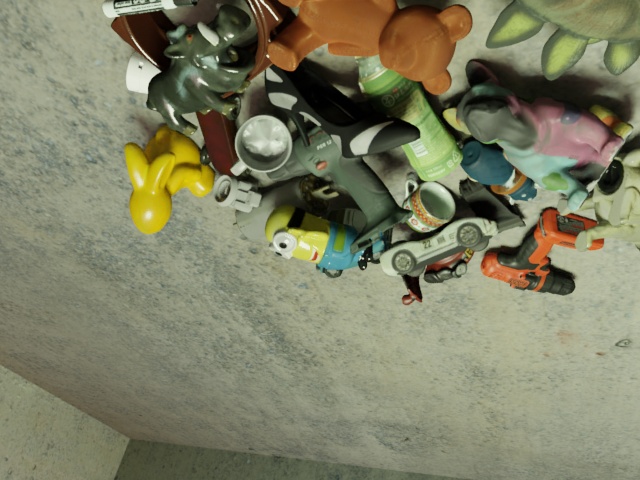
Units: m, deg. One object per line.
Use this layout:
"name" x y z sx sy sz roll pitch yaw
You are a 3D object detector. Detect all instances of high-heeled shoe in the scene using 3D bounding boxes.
"high-heeled shoe" 0.021 -0.186 0.693 0.249 0.086 0.145 9 125 47

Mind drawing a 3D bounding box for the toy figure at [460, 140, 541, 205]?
"toy figure" 0.271 -0.100 0.797 0.154 0.057 0.064 20 168 -34

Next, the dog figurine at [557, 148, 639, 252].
"dog figurine" 0.480 -0.053 0.784 0.191 0.121 0.172 5 150 -12

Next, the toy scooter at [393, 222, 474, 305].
"toy scooter" 0.197 0.049 0.972 0.184 0.135 0.075 -20 133 37

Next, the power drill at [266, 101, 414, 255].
"power drill" 0.035 -0.085 0.821 0.232 0.207 0.086 -34 167 35

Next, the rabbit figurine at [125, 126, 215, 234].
"rabbit figurine" -0.261 -0.095 0.898 0.122 0.173 0.162 15 150 5

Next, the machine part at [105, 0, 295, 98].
"machine part" -0.147 -0.287 0.667 0.201 0.087 0.200 -20 133 41

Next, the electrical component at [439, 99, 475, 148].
"electrical component" 0.201 -0.161 0.776 0.063 0.021 0.094 13 144 0

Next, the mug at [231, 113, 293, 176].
"mug" -0.088 -0.142 0.811 0.081 0.107 0.109 38 105 -12

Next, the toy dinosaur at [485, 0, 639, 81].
"toy dinosaur" 0.248 -0.272 0.539 0.471 0.105 0.198 27 147 -7

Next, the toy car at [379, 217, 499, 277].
"toy car" 0.197 0.011 0.891 0.202 0.056 0.073 -25 161 23

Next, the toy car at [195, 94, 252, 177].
"toy car" -0.159 -0.175 0.854 0.089 0.053 0.202 17 150 13

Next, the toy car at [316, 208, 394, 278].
"toy car" 0.046 -0.005 0.970 0.162 0.109 0.102 -14 134 31

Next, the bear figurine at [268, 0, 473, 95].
"bear figurine" 0.055 -0.227 0.598 0.196 0.132 0.120 37 147 15

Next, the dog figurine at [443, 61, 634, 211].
"dog figurine" 0.276 -0.149 0.702 0.219 0.191 0.108 37 128 18

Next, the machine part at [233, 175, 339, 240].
"machine part" -0.070 -0.056 0.967 0.243 0.079 0.079 -17 135 38

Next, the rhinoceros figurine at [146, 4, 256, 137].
"rhinoceros figurine" -0.142 -0.206 0.649 0.112 0.073 0.190 44 138 -21

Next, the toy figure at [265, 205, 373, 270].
"toy figure" -0.003 0.000 0.886 0.180 0.089 0.082 12 124 -14

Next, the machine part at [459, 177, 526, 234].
"machine part" 0.278 -0.053 0.886 0.084 0.039 0.138 -12 139 40
